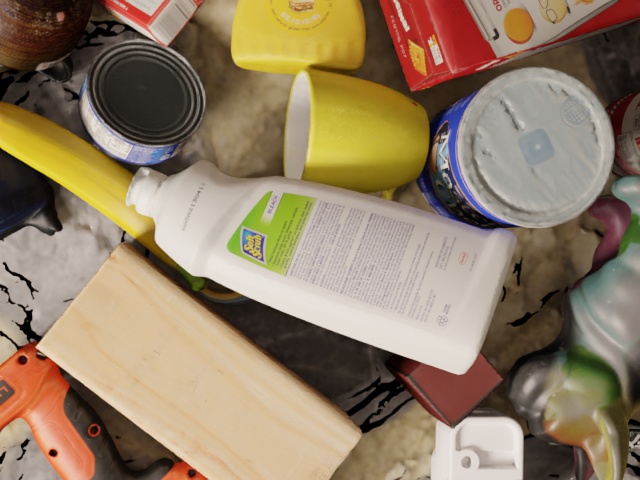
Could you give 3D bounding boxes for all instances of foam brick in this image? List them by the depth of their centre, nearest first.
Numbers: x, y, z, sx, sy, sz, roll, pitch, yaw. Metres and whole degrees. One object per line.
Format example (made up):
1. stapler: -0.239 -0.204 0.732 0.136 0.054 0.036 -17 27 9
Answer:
1. foam brick: 0.089 0.096 0.770 0.051 0.078 0.053 -43 96 -6

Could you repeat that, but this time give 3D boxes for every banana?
1. banana: -0.154 -0.040 0.739 0.197 0.070 0.037 38 92 -20

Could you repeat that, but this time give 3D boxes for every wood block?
1. wood block: -0.082 0.100 0.744 0.206 0.091 0.090 39 86 -5

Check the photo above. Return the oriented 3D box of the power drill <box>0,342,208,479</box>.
1. power drill: -0.190 0.180 0.749 0.184 0.057 0.187 -42 97 -8

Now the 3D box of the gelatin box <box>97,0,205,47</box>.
1. gelatin box: -0.109 -0.189 0.755 0.073 0.030 0.089 35 84 34

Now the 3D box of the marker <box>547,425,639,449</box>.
1. marker: 0.233 0.150 0.815 0.121 0.020 0.020 4 89 -7

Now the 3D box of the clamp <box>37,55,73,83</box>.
1. clamp: -0.270 -0.179 0.732 0.164 0.036 0.210 -13 73 -45

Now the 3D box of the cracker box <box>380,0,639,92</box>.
1. cracker box: 0.139 -0.213 0.756 0.213 0.072 0.164 -20 91 -22

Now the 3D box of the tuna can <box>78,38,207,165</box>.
1. tuna can: -0.125 -0.097 0.751 0.086 0.034 0.086 11 63 -22

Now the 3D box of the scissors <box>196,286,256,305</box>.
1. scissors: -0.017 0.044 0.756 0.096 0.016 0.202 -46 73 6

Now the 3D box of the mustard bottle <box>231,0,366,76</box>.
1. mustard bottle: -0.011 -0.218 0.770 0.096 0.058 0.191 4 89 -1

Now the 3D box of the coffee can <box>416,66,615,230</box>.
1. coffee can: 0.130 -0.058 0.744 0.102 0.140 0.103 0 89 -7

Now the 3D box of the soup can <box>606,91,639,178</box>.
1. soup can: 0.251 -0.079 0.777 0.068 0.102 0.068 0 90 -6

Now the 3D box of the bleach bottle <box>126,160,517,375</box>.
1. bleach bottle: -0.005 0.001 0.710 0.251 0.068 0.102 21 69 4
